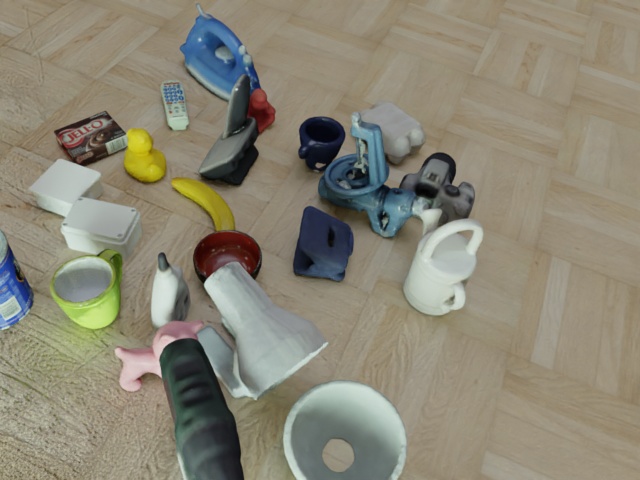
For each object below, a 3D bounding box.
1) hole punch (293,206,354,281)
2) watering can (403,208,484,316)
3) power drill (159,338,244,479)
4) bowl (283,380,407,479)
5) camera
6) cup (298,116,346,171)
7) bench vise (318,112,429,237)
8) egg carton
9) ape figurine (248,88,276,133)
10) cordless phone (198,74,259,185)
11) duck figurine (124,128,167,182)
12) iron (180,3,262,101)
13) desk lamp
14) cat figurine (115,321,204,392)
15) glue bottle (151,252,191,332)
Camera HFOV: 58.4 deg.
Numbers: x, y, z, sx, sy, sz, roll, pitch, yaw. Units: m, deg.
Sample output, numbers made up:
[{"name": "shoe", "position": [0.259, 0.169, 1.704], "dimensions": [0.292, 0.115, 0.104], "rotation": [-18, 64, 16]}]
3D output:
[{"name": "hole punch", "position": [0.009, 0.004, 0.996], "dimensions": [0.101, 0.091, 0.108], "rotation": [8, 51, -1]}, {"name": "watering can", "position": [0.201, 0.026, 0.939], "dimensions": [0.101, 0.194, 0.172], "rotation": [-24, 58, -25]}, {"name": "power drill", "position": [-0.139, 0.245, 0.703], "dimensions": [0.076, 0.208, 0.229], "rotation": [-16, 55, -20]}, {"name": "bowl", "position": [0.031, 0.282, 0.785], "dimensions": [0.167, 0.075, 0.167], "rotation": [4, 51, -5]}, {"name": "camera", "position": [0.237, -0.110, 1.115], "dimensions": [0.143, 0.101, 0.137], "rotation": [23, 52, 10]}, {"name": "cup", "position": [-0.007, -0.176, 1.137], "dimensions": [0.091, 0.095, 0.118], "rotation": [31, 54, 16]}, {"name": "bench vise", "position": [0.104, -0.123, 1.029], "dimensions": [0.207, 0.220, 0.121], "rotation": [14, 51, 3]}, {"name": "egg carton", "position": [0.147, -0.232, 1.220], "dimensions": [0.107, 0.069, 0.150], "rotation": [-34, 63, -30]}, {"name": "ape figurine", "position": [-0.130, -0.275, 1.200], "dimensions": [0.078, 0.092, 0.076], "rotation": [-6, 52, -12]}, {"name": "cordless phone", "position": [-0.171, -0.210, 1.082], "dimensions": [0.094, 0.185, 0.147], "rotation": [14, 51, 4]}, {"name": "duck figurine", "position": [-0.336, -0.169, 1.089], "dimensions": [0.078, 0.086, 0.104], "rotation": [-26, 59, -26]}, {"name": "iron", "position": [-0.202, -0.406, 1.264], "dimensions": [0.119, 0.141, 0.257], "rotation": [-33, 62, -29]}, {"name": "desk lamp", "position": [-0.095, 0.138, 0.793], "dimensions": [0.118, 0.213, 0.202], "rotation": [-33, 62, -29]}, {"name": "cat figurine", "position": [-0.228, 0.158, 0.820], "dimensions": [0.128, 0.118, 0.067], "rotation": [-6, 52, -13]}, {"name": "glue bottle", "position": [-0.225, 0.073, 0.853], "dimensions": [0.037, 0.173, 0.078], "rotation": [15, 51, 4]}]
